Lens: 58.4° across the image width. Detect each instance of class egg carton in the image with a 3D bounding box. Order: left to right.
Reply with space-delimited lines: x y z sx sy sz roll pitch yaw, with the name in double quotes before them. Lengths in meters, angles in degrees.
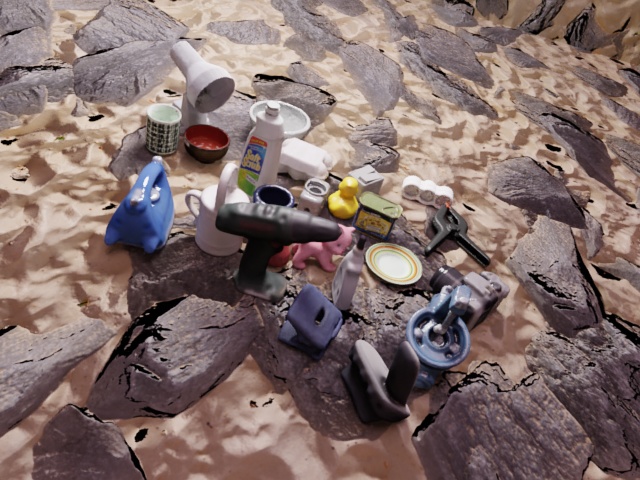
"egg carton" -0.043 -0.199 1.461 0.150 0.069 0.107 22 40 5

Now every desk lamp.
"desk lamp" -0.320 -0.373 1.440 0.202 0.213 0.118 40 45 24

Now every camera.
"camera" 0.317 0.104 1.233 0.143 0.101 0.136 -25 56 -39

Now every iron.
"iron" -0.353 -0.095 1.171 0.119 0.141 0.258 12 41 -8

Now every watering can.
"watering can" -0.186 -0.068 1.163 0.173 0.194 0.100 5 42 -15

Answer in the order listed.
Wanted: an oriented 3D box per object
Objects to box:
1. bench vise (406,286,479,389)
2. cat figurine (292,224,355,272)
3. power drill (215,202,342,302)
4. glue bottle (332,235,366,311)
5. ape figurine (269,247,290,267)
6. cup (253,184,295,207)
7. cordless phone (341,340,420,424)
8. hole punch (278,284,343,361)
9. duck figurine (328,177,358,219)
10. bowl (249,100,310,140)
"bench vise" 0.221 0.140 1.063 0.121 0.220 0.207 11 41 -8
"cat figurine" 0.011 0.004 1.216 0.128 0.118 0.067 5 42 -16
"power drill" -0.090 0.017 1.092 0.229 0.208 0.075 17 40 -2
"glue bottle" 0.062 0.058 1.132 0.037 0.173 0.078 8 41 -11
"ape figurine" -0.093 0.007 1.194 0.078 0.092 0.076 -19 52 -36
"cup" -0.116 -0.056 1.253 0.091 0.095 0.118 38 44 21
"cordless phone" 0.114 0.211 0.969 0.094 0.185 0.147 -8 47 -28
"hole punch" -0.011 0.149 1.065 0.101 0.091 0.109 25 41 8
"duck figurine" 0.064 -0.109 1.388 0.077 0.086 0.104 18 40 0
"bowl" -0.114 -0.305 1.549 0.167 0.075 0.167 11 41 -9
